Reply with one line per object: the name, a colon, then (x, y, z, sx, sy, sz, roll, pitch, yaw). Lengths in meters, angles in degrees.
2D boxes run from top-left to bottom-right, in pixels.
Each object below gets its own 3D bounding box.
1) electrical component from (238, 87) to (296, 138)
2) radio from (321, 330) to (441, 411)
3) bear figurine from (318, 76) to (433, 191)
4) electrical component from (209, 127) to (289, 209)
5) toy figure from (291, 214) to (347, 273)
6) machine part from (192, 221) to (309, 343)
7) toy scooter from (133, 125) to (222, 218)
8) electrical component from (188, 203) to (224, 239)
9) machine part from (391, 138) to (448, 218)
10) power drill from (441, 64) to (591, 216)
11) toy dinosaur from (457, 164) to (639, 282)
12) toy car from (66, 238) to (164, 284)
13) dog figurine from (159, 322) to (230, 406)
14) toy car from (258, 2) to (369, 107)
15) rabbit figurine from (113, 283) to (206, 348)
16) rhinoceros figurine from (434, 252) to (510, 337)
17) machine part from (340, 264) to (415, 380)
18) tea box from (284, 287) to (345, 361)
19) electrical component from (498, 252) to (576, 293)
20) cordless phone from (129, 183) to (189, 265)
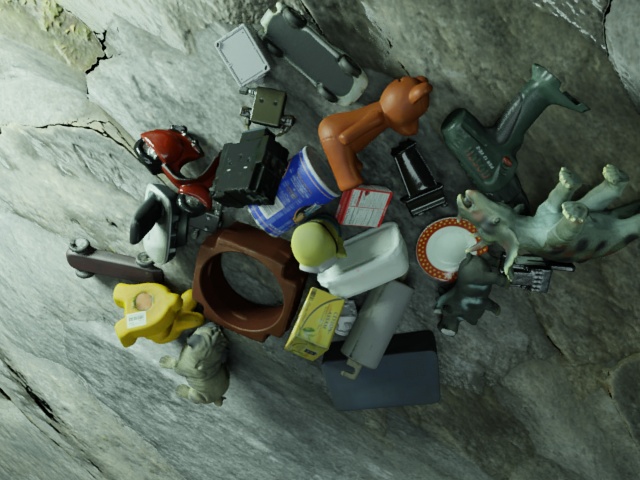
electrical component: (-0.092, -0.221, 0.930, 0.102, 0.045, 0.078, 6, 90, 3)
radio: (0.128, 0.268, 1.091, 0.230, 0.073, 0.131, -9, 112, 13)
bear figurine: (0.102, -0.182, 0.883, 0.196, 0.120, 0.131, -20, 112, 10)
electrical component: (-0.118, -0.124, 0.914, 0.115, 0.134, 0.058, -3, 156, 35)
toy figure: (-0.005, -0.001, 0.936, 0.082, 0.180, 0.089, -38, 101, 18)
machine part: (-0.132, 0.079, 1.019, 0.202, 0.087, 0.200, 23, 122, 10)
toy scooter: (-0.232, -0.140, 0.959, 0.135, 0.075, 0.184, -40, 86, -12)
electrical component: (-0.219, -0.039, 1.034, 0.063, 0.021, 0.094, 19, 114, -2)
machine part: (0.168, -0.108, 0.945, 0.084, 0.039, 0.138, -18, 111, 20)
power drill: (0.329, -0.165, 0.882, 0.232, 0.086, 0.207, 36, 120, -17)
toy dinosaur: (0.429, -0.019, 0.891, 0.405, 0.131, 0.192, 1, 143, -17)
toy car: (-0.408, 0.048, 1.079, 0.202, 0.053, 0.089, 10, 129, 2)
dog figurine: (-0.214, 0.254, 1.058, 0.172, 0.121, 0.190, 46, 146, -14)
toy car: (-0.011, -0.300, 0.879, 0.201, 0.056, 0.073, 39, 118, -8)
rabbit figurine: (-0.317, 0.150, 1.078, 0.162, 0.122, 0.173, -19, 150, -11)
rhinoceros figurine: (0.270, 0.106, 0.984, 0.112, 0.073, 0.190, 0, 133, -12)
machine part: (0.109, 0.151, 1.009, 0.079, 0.079, 0.243, 25, 89, -3)
tea box: (-0.013, 0.161, 1.003, 0.068, 0.169, 0.098, 22, 70, -1)
electrical component: (0.389, 0.057, 0.967, 0.119, 0.075, 0.047, 4, 113, 3)
cordless phone: (-0.303, -0.010, 0.970, 0.089, 0.184, 0.146, 12, 114, -2)
